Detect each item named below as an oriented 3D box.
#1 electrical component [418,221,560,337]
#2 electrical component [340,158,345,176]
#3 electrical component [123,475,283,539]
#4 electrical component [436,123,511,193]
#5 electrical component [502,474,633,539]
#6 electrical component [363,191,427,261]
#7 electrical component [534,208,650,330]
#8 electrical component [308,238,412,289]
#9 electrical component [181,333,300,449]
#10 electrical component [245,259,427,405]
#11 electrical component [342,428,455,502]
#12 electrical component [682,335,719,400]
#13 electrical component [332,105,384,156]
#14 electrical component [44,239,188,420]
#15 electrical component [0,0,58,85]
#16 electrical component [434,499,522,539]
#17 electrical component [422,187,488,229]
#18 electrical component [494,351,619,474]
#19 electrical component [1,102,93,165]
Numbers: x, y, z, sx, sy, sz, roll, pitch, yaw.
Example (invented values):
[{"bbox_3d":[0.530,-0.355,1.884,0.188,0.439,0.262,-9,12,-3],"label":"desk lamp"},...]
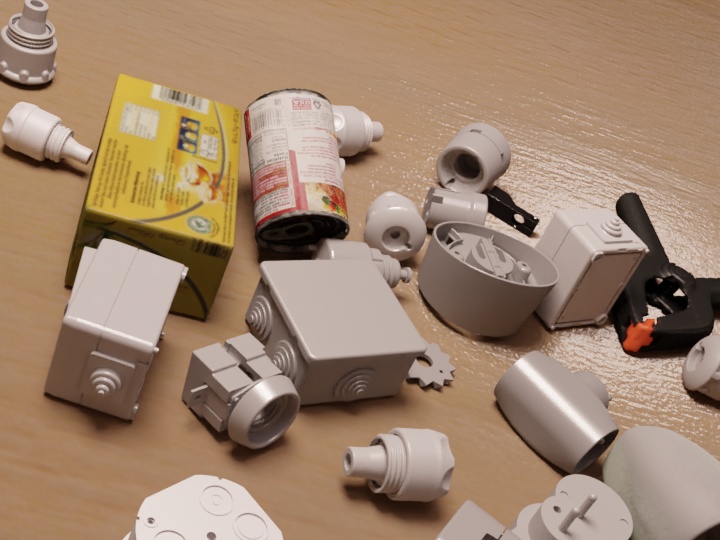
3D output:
[{"bbox_3d":[0.095,0.001,0.810,0.099,0.064,0.099,17,36,-13],"label":"electrical component"},{"bbox_3d":[-0.043,-0.086,0.855,0.062,0.043,0.043,11,38,-21],"label":"electrical component"},{"bbox_3d":[-0.080,0.146,0.530,0.080,0.051,0.080,17,36,-13],"label":"electrical component"},{"bbox_3d":[0.099,-0.095,0.946,0.055,0.055,0.047,33,40,11],"label":"electrical component"},{"bbox_3d":[0.113,0.155,0.617,0.052,0.073,0.138,43,39,23],"label":"electrical component"},{"bbox_3d":[0.025,-0.040,0.839,0.048,0.048,0.062,16,29,-13],"label":"electrical component"},{"bbox_3d":[0.174,-0.009,0.844,0.062,0.096,0.061,-4,43,-34],"label":"electrical component"},{"bbox_3d":[0.000,0.000,0.774,0.078,0.040,0.040,6,40,-25],"label":"electrical component"},{"bbox_3d":[-0.069,0.072,0.636,0.066,0.048,0.055,-17,46,-44],"label":"electrical component"},{"bbox_3d":[-0.019,0.040,0.704,0.100,0.048,0.099,-2,43,-33],"label":"electrical component"},{"bbox_3d":[0.021,0.115,0.638,0.062,0.043,0.043,7,39,-23],"label":"electrical component"},{"bbox_3d":[0.289,0.083,0.845,0.062,0.048,0.048,28,35,-9],"label":"electrical component"},{"bbox_3d":[-0.009,-0.118,0.917,0.062,0.043,0.043,-5,45,-38],"label":"electrical component"},{"bbox_3d":[-0.145,0.036,0.620,0.061,0.061,0.096,20,36,-8],"label":"electrical component"},{"bbox_3d":[-0.253,-0.177,0.824,0.048,0.062,0.048,17,36,-13],"label":"electrical component"},{"bbox_3d":[0.051,0.171,0.539,0.059,0.095,0.054,36,37,14],"label":"electrical component"},{"bbox_3d":[0.077,-0.047,0.885,0.046,0.040,0.040,13,37,-8],"label":"electrical component"},{"bbox_3d":[0.145,0.092,0.743,0.079,0.043,0.077,-17,53,-43],"label":"electrical component"},{"bbox_3d":[-0.220,-0.092,0.761,0.061,0.035,0.035,25,35,-5],"label":"electrical component"}]
